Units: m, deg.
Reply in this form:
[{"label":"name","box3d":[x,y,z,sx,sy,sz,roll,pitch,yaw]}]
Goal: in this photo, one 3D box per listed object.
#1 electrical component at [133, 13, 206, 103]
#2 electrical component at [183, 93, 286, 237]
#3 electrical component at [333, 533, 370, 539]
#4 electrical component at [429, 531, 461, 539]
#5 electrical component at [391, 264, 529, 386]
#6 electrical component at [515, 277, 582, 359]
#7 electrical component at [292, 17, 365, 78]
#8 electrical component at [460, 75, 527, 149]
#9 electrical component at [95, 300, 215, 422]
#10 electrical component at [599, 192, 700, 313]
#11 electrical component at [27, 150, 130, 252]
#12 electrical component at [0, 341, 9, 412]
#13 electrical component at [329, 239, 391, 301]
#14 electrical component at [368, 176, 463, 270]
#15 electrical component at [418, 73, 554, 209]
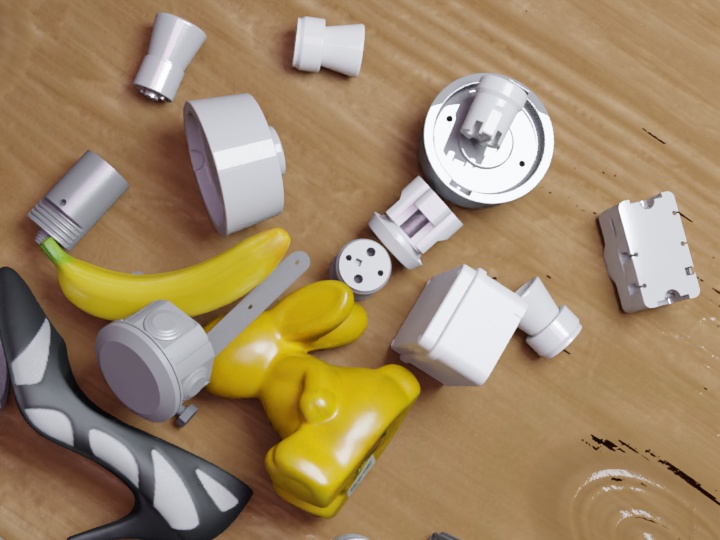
[{"label":"electrical component","box3d":[-0.158,-0.170,0.875,0.044,0.044,0.065,22,85,-5]},{"label":"electrical component","box3d":[-0.093,-0.086,0.841,0.060,0.108,0.108,-17,85,-16]},{"label":"electrical component","box3d":[-0.012,0.274,0.818,0.052,0.074,0.138,15,81,-6]},{"label":"electrical component","box3d":[0.071,0.263,0.814,0.056,0.109,0.108,27,80,-7]},{"label":"electrical component","box3d":[0.075,0.044,0.841,0.057,0.113,0.078,32,79,-6]},{"label":"electrical component","box3d":[0.149,0.040,0.887,0.045,0.045,0.055,-44,91,-11]},{"label":"electrical component","box3d":[-0.027,-0.185,0.892,0.055,0.045,0.045,6,82,-7]},{"label":"electrical component","box3d":[0.104,-0.123,0.842,0.040,0.040,0.046,26,85,-4]},{"label":"electrical component","box3d":[-0.148,0.065,0.778,0.080,0.080,0.051,52,48,1]},{"label":"electrical component","box3d":[0.240,-0.013,0.901,0.050,0.056,0.089,-13,84,-9]},{"label":"electrical component","box3d":[-0.225,-0.051,0.847,0.043,0.043,0.081,41,79,-1]},{"label":"electrical component","box3d":[-0.305,0.058,0.792,0.060,0.108,0.108,-9,84,-3]},{"label":"electrical component","box3d":[0.000,0.000,0.866,0.045,0.055,0.045,1,82,-8]},{"label":"electrical component","box3d":[0.044,-0.037,0.869,0.057,0.078,0.058,-42,90,5]},{"label":"electrical component","box3d":[0.100,-0.102,0.891,0.108,0.060,0.108,1,82,-8]}]
